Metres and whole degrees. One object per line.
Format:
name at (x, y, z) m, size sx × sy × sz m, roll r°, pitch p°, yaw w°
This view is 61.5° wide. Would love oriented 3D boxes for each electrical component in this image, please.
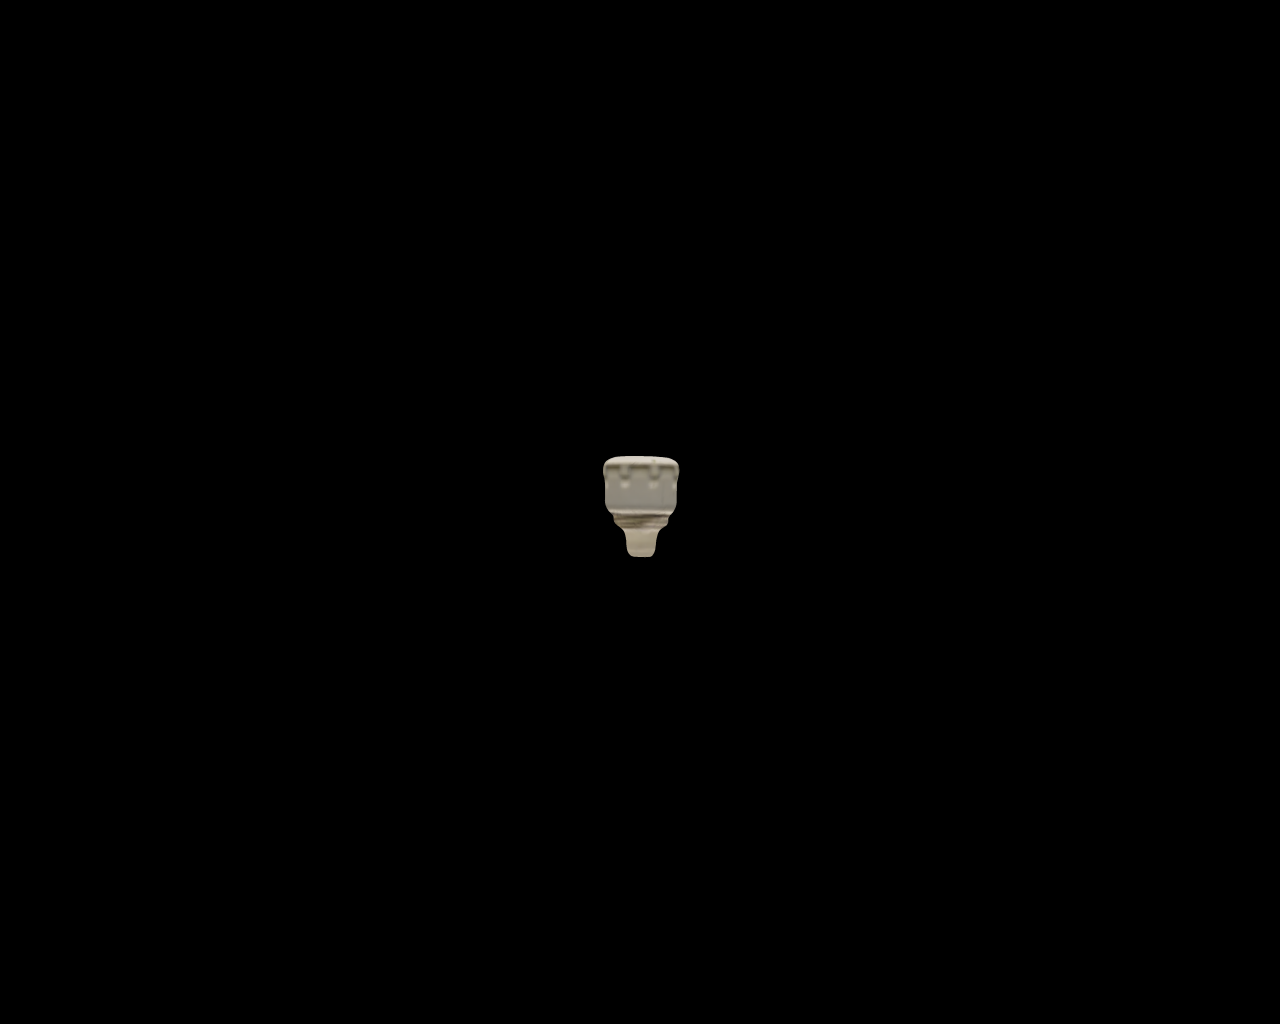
electrical component at (0.001, -0.003, 0.650) m, size 0.048 × 0.062 × 0.048 m, roll 0°, pitch 0°, yaw 0°
